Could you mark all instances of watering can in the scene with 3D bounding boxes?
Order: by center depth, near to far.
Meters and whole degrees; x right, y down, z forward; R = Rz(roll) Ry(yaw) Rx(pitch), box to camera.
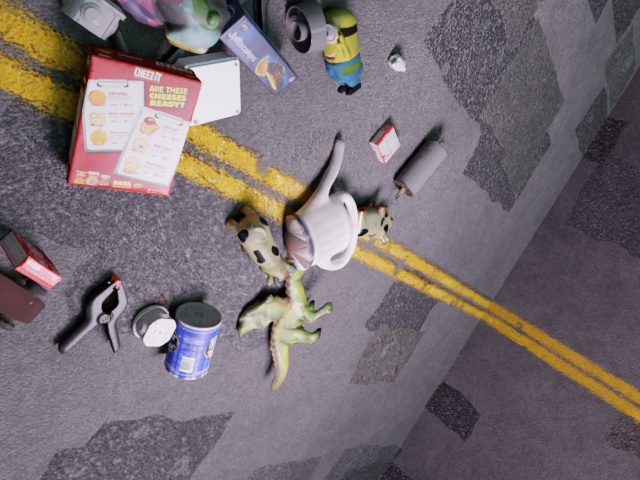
[{"bbox_3d":[0.004,-0.065,1.293,0.227,0.105,0.341,-28,122,-33],"label":"watering can"}]

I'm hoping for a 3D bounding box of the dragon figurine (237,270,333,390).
[{"bbox_3d":[-0.118,0.228,1.390,0.241,0.124,0.408,21,98,-36],"label":"dragon figurine"}]
